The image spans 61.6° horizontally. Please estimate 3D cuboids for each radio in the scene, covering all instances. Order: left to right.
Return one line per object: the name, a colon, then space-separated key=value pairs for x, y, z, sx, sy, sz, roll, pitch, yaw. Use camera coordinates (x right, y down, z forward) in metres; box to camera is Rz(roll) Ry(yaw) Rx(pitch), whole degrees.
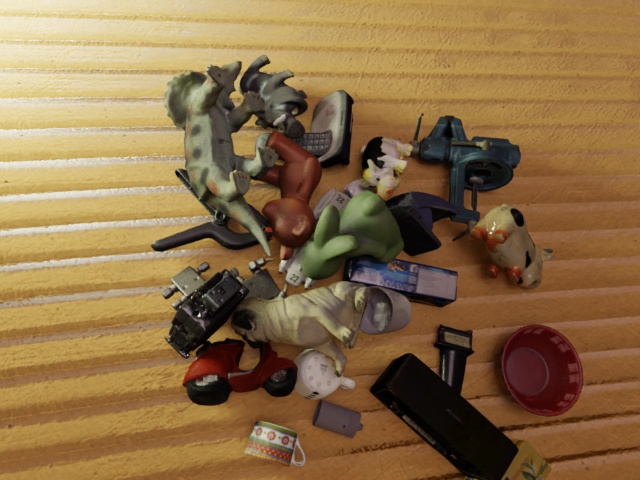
radio: x=0.195 y=0.291 z=0.883 sx=0.229 sy=0.131 sz=0.073 roll=43 pitch=70 yaw=3

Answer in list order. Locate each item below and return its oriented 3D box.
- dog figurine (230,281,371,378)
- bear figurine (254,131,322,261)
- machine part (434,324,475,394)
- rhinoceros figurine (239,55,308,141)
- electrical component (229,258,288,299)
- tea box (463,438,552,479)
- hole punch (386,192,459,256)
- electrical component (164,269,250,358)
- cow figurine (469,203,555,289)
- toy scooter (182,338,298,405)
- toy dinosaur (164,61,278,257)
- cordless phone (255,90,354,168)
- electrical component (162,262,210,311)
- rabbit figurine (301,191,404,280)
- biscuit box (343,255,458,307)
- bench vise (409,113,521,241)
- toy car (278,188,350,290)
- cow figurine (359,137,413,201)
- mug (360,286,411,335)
dog figurine: x=-0.028 y=0.108 z=0.856 sx=0.191 sy=0.121 sz=0.172 roll=19 pitch=31 yaw=12
bear figurine: x=-0.064 y=-0.074 z=0.937 sx=0.132 sy=0.120 sz=0.196 roll=24 pitch=50 yaw=-11
machine part: x=0.240 y=0.224 z=0.966 sx=0.084 sy=0.039 sz=0.139 roll=14 pitch=68 yaw=-16
rhinoceros figurine: x=-0.086 y=-0.262 z=1.003 sx=0.112 sy=0.073 sz=0.190 roll=-40 pitch=61 yaw=-2
electrical component: x=-0.102 y=0.079 z=0.935 sx=0.078 sy=0.045 sz=0.102 roll=-23 pitch=79 yaw=-20
tea box: x=0.287 y=0.411 z=0.882 sx=0.068 sy=0.098 sz=0.169 roll=46 pitch=68 yaw=2
hole punch: x=0.178 y=-0.044 z=0.994 sx=0.115 sy=0.142 sz=0.092 roll=43 pitch=70 yaw=-11
electrical component: x=-0.176 y=0.111 z=0.846 sx=0.058 sy=0.134 sz=0.115 roll=41 pitch=45 yaw=2
cow figurine: x=0.366 y=0.016 z=1.008 sx=0.127 sy=0.086 sz=0.194 roll=-46 pitch=121 yaw=-22
toy scooter: x=-0.130 y=0.193 z=0.876 sx=0.184 sy=0.075 sz=0.135 roll=-6 pitch=52 yaw=-2
toy dinosaur: x=-0.178 y=-0.148 z=0.926 sx=0.131 sy=0.192 sz=0.404 roll=5 pitch=72 yaw=-39
cordless phone: x=-0.029 y=-0.212 z=1.036 sx=0.184 sy=0.088 sz=0.146 roll=2 pitch=71 yaw=9
electrical component: x=-0.218 y=0.076 z=0.908 sx=0.094 sy=0.021 sz=0.063 roll=-38 pitch=51 yaw=-21
rabbit figurine: x=0.044 y=0.007 z=0.883 sx=0.170 sy=0.159 sz=0.121 roll=-37 pitch=76 yaw=-4
biscuit box: x=0.145 y=0.073 z=0.981 sx=0.203 sy=0.063 sz=0.059 roll=12 pitch=71 yaw=-7
bench vise: x=0.278 y=-0.127 z=1.047 sx=0.224 sy=0.128 sz=0.240 roll=11 pitch=66 yaw=-5
toy car: x=-0.002 y=-0.003 z=0.977 sx=0.073 sy=0.056 sz=0.202 roll=32 pitch=68 yaw=-1
cow figurine: x=0.113 y=-0.140 z=1.010 sx=0.098 sy=0.068 sz=0.167 roll=25 pitch=37 yaw=2
mug: x=0.106 y=0.127 z=0.941 sx=0.107 sy=0.110 sz=0.081 roll=15 pitch=68 yaw=-52
